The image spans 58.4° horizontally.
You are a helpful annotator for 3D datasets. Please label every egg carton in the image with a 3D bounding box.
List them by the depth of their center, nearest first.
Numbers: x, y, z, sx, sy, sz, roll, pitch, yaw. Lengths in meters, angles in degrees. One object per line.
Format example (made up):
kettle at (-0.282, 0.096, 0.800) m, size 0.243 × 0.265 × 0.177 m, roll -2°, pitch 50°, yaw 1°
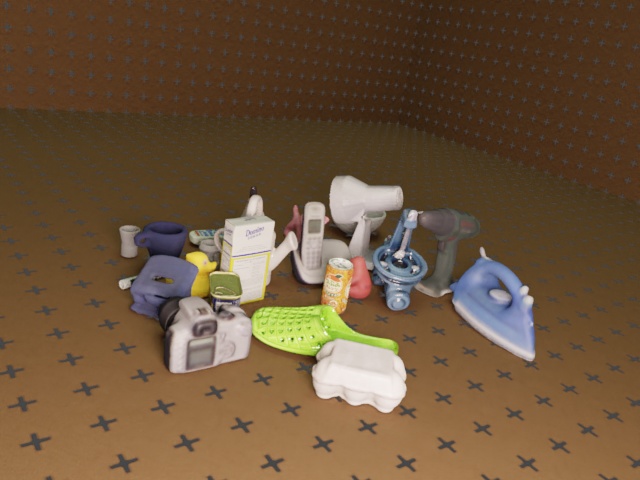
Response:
egg carton at (0.063, 0.215, 0.917) m, size 0.150 × 0.069 × 0.107 m, roll 11°, pitch 21°, yaw 4°

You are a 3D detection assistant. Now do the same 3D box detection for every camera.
camera at (-0.203, 0.138, 0.959) m, size 0.144 × 0.101 × 0.136 m, roll -6°, pitch 25°, yaw -35°

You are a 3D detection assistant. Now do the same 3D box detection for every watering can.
watering can at (-0.137, -0.001, 1.224) m, size 0.173 × 0.194 × 0.100 m, roll 3°, pitch 21°, yaw -15°

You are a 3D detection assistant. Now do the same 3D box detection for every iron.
iron at (0.383, 0.123, 1.199) m, size 0.119 × 0.141 × 0.257 m, roll 1°, pitch 22°, yaw -21°

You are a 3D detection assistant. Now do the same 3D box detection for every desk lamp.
desk lamp at (0.118, -0.045, 1.425) m, size 0.202 × 0.213 × 0.118 m, roll 16°, pitch 22°, yaw 18°

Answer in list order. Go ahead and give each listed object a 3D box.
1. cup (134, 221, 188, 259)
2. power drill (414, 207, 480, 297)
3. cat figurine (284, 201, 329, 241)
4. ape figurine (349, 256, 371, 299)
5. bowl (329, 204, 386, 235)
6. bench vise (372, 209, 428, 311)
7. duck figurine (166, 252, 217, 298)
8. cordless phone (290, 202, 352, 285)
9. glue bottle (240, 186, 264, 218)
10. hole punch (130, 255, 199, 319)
cup at (-0.342, 0.019, 1.221) m, size 0.091 × 0.095 × 0.118 m, roll 25°, pitch 26°, yaw 36°
power drill at (0.285, 0.021, 1.330) m, size 0.075 × 0.208 × 0.230 m, roll 26°, pitch 26°, yaw 38°
cat figurine at (-0.035, -0.050, 1.507) m, size 0.067 × 0.118 × 0.127 m, roll -7°, pitch 26°, yaw -37°
ape figurine at (0.079, 0.078, 1.257) m, size 0.075 × 0.092 × 0.078 m, roll 24°, pitch 25°, yaw 35°
bowl at (0.103, -0.057, 1.649) m, size 0.167 × 0.075 × 0.167 m, roll 8°, pitch 20°, yaw -3°
bench vise at (0.162, 0.019, 1.265) m, size 0.122 × 0.220 × 0.206 m, roll 0°, pitch 22°, yaw -23°
duck figurine at (-0.255, 0.065, 1.152) m, size 0.105 × 0.086 × 0.077 m, roll 3°, pitch 21°, yaw -17°
cordless phone at (0.012, 0.005, 1.287) m, size 0.148 × 0.185 × 0.093 m, roll -5°, pitch 25°, yaw -33°
glue bottle at (-0.163, -0.044, 1.356) m, size 0.078 × 0.173 × 0.037 m, roll 3°, pitch 21°, yaw -15°
hole punch at (-0.288, 0.088, 1.069) m, size 0.108 × 0.091 × 0.101 m, roll 12°, pitch 21°, yaw 8°
